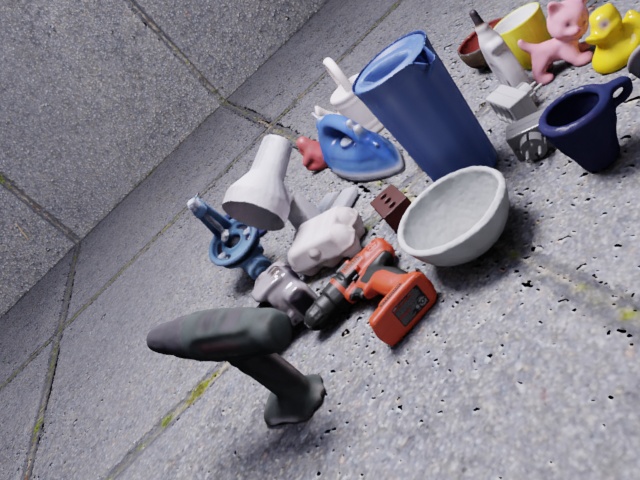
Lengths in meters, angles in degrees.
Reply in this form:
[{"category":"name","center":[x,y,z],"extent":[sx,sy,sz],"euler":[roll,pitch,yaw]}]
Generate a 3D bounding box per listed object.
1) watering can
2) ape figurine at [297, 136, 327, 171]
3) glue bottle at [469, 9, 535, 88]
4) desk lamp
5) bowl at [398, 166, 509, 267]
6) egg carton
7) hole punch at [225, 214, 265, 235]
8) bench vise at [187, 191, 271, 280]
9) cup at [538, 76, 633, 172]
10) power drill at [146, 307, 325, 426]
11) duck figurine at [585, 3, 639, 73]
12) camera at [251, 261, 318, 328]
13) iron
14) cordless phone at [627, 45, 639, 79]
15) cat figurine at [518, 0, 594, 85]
[{"category":"watering can","center":[0.066,-0.327,1.302],"extent":[0.173,0.194,0.100],"euler":[-49,26,-10]},{"category":"ape figurine","center":[-0.020,-0.213,1.372],"extent":[0.078,0.092,0.076],"euler":[-49,26,-10]},{"category":"glue bottle","center":[0.302,-0.319,0.975],"extent":[0.037,0.173,0.078],"euler":[-38,26,11]},{"category":"desk lamp","center":[-0.061,-0.083,1.097],"extent":[0.117,0.214,0.203],"euler":[-9,42,49]},{"category":"bowl","center":[0.195,-0.020,0.795],"extent":[0.167,0.075,0.167],"euler":[-33,28,21]},{"category":"egg carton","center":[0.009,0.004,1.033],"extent":[0.150,0.069,0.107],"euler":[-26,31,32]},{"category":"hole punch","center":[-0.182,-0.054,1.370],"extent":[0.108,0.091,0.101],"euler":[-28,30,29]},{"category":"bench vise","center":[-0.209,-0.012,1.197],"extent":[0.121,0.220,0.206],"euler":[-53,27,-18]},{"category":"cup","center":[0.352,-0.144,0.730],"extent":[0.117,0.095,0.091],"euler":[-35,27,17]},{"category":"power drill","center":[-0.104,0.169,0.789],"extent":[0.229,0.209,0.075],"euler":[-23,33,37]},{"category":"duck figurine","center":[0.444,-0.319,0.869],"extent":[0.104,0.086,0.077],"euler":[-47,26,-6]},{"category":"camera","center":[-0.081,0.112,0.965],"extent":[0.137,0.101,0.142],"euler":[-46,26,-5]},{"category":"iron","center":[0.069,-0.208,1.181],"extent":[0.119,0.142,0.257],"euler":[-47,26,-7]},{"category":"cordless phone","center":[0.449,-0.308,0.733],"extent":[0.147,0.185,0.094],"euler":[-40,26,7]},{"category":"cat figurine","center":[0.390,-0.339,0.940],"extent":[0.127,0.118,0.067],"euler":[-25,32,33]}]
